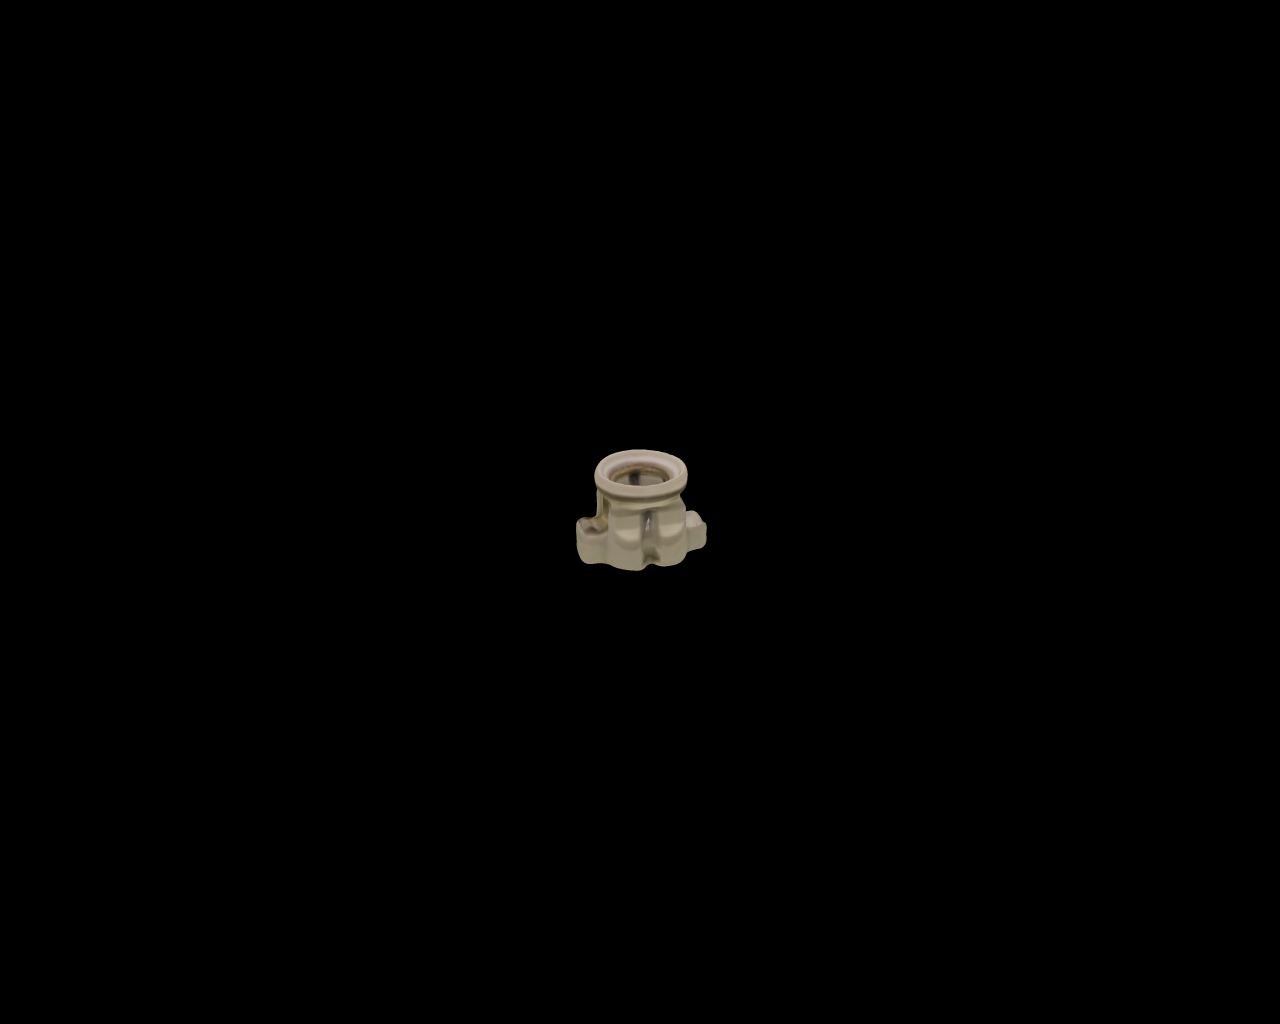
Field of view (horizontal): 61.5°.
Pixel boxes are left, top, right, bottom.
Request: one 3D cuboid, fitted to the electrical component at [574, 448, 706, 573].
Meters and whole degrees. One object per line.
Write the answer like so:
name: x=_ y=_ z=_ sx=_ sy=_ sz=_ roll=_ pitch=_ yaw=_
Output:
electrical component: x=0.001 y=-0.003 z=0.650 sx=0.078 sy=0.056 sz=0.058 roll=-6 pitch=28 yaw=-12
